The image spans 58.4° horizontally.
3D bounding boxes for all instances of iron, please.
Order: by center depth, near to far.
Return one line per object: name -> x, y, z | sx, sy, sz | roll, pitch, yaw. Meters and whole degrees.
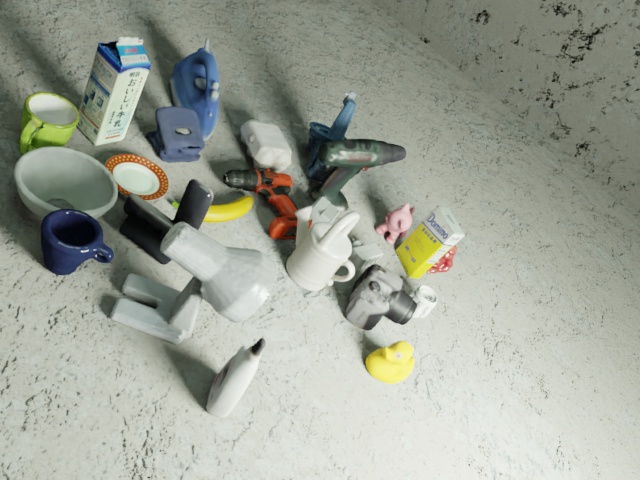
iron -> -0.281, -0.371, 1.396 | 0.119, 0.141, 0.258 | 8, 45, -34

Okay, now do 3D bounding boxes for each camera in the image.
camera -> 0.142, 0.129, 1.236 | 0.137, 0.100, 0.143 | 33, 36, -5

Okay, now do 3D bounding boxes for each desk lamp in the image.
desk lamp -> -0.200, 0.073, 0.919 | 0.204, 0.213, 0.118 | 24, 38, -17

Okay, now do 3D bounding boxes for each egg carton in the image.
egg carton -> -0.137, -0.236, 1.429 | 0.107, 0.069, 0.150 | 0, 50, -40

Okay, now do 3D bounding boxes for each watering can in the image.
watering can -> 0.010, 0.005, 1.183 | 0.173, 0.194, 0.101 | 34, 36, -4

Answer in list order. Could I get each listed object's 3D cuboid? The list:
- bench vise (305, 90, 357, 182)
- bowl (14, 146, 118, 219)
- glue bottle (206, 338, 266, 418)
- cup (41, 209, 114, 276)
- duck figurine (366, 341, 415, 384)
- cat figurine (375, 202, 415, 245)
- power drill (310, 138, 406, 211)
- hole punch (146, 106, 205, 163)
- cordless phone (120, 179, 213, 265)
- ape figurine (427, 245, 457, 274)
bench vise -> 0.046, -0.264, 1.485 | 0.122, 0.219, 0.207 | 7, 46, -35
bowl -> -0.447, -0.081, 1.000 | 0.168, 0.074, 0.167 | 23, 39, -19
glue bottle -> -0.123, 0.200, 0.879 | 0.037, 0.173, 0.078 | 24, 38, -16
cup -> -0.393, 0.018, 0.919 | 0.118, 0.095, 0.092 | 31, 37, -8
duck figurine -> 0.154, 0.235, 1.143 | 0.105, 0.086, 0.077 | 10, 44, -32
cat figurine -> 0.207, -0.051, 1.472 | 0.067, 0.117, 0.128 | 45, 37, 11
power drill -> 0.078, -0.169, 1.417 | 0.230, 0.208, 0.075 | 4, 47, -37
hole punch -> -0.310, -0.233, 1.264 | 0.109, 0.091, 0.101 | -12, 58, -46
cordless phone -> -0.269, -0.061, 1.031 | 0.147, 0.185, 0.094 | 34, 36, -4
ape figurine -> 0.318, 0.042, 1.484 | 0.078, 0.092, 0.076 | 31, 37, -8
